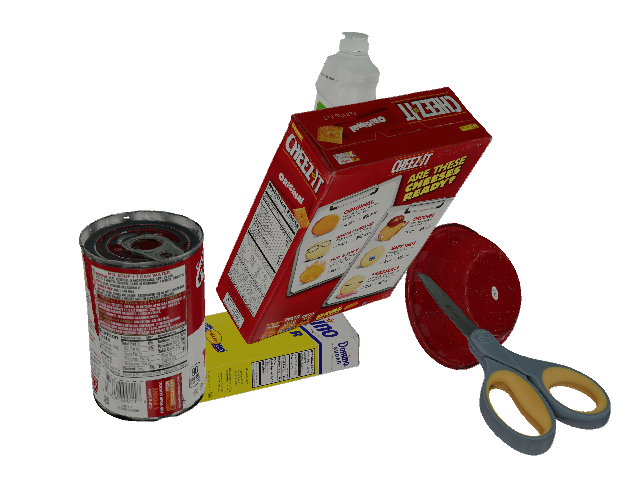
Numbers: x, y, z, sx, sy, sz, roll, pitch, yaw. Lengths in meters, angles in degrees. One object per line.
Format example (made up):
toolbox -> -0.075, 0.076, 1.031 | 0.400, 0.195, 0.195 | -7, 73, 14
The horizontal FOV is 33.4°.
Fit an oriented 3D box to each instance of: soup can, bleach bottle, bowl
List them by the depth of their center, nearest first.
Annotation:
soup can -> -0.099, 0.043, 0.605 | 0.068, 0.102, 0.068 | 1, 25, -1
bowl -> 0.167, 0.059, 1.153 | 0.161, 0.162, 0.055 | 0, -6, -40
bleach bottle -> 0.029, -0.097, 1.156 | 0.067, 0.251, 0.103 | -9, 25, -36

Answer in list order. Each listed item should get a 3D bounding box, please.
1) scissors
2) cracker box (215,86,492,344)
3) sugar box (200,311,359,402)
scissors -> 0.136, 0.078, 0.756 | 0.096, 0.016, 0.202 | -1, 32, -9
cracker box -> 0.021, -0.020, 0.879 | 0.163, 0.072, 0.214 | -15, -32, -35
sugar box -> -0.059, 0.103, 1.057 | 0.176, 0.048, 0.093 | -14, 32, -18
